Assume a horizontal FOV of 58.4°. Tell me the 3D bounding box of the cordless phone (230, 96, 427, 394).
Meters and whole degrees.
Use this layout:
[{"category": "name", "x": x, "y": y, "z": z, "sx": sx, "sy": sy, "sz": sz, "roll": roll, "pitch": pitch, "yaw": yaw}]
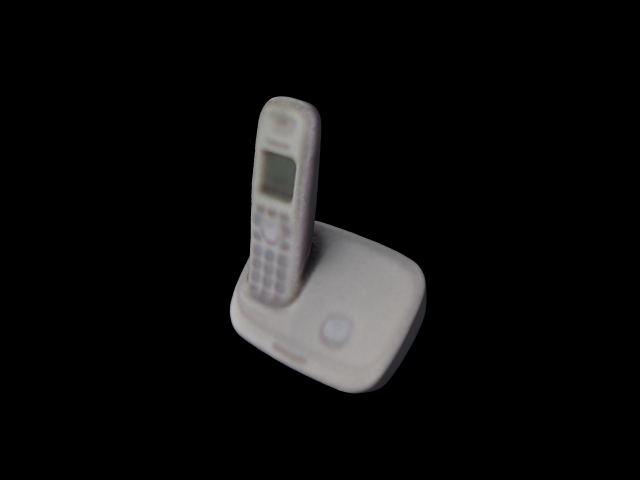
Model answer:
[{"category": "cordless phone", "x": 0.004, "y": 0.001, "z": 0.400, "sx": 0.147, "sy": 0.185, "sz": 0.094, "roll": 19, "pitch": 34, "yaw": 31}]
